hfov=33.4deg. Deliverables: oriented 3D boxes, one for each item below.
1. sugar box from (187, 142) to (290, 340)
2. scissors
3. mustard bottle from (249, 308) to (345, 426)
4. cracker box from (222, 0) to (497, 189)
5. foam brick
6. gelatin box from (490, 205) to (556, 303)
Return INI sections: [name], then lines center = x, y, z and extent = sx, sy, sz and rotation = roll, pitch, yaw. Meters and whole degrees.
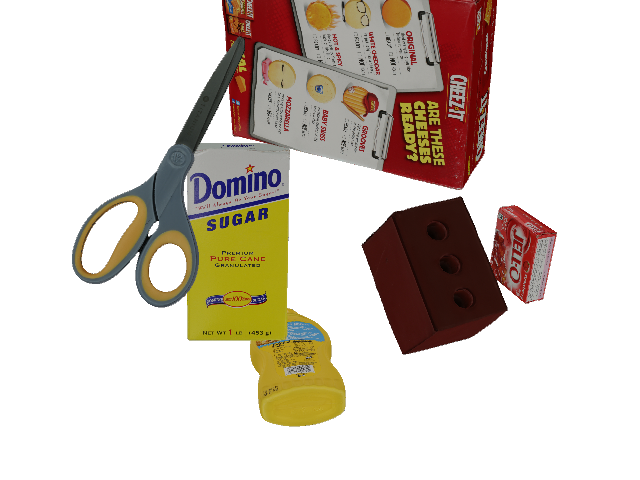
[sugar box]
center = -0.075, 0.001, 0.964
extent = 0.093, 0.176, 0.048
rotation = -1, 14, -5
[scissors]
center = -0.089, -0.038, 0.745
extent = 0.096, 0.202, 0.016
rotation = 42, -2, 4
[mustard bottle]
center = -0.033, 0.136, 1.245
extent = 0.096, 0.058, 0.191
rotation = -6, 31, -7
[cracker box]
center = 0.030, -0.147, 0.867
extent = 0.214, 0.164, 0.072
rotation = 14, 40, 20
[foam brick]
center = 0.068, 0.022, 0.651
extent = 0.052, 0.078, 0.051
rotation = -13, -16, -26
[gelatin box]
center = 0.227, 0.015, 1.208
extent = 0.030, 0.089, 0.073
rotation = -10, 32, -25
